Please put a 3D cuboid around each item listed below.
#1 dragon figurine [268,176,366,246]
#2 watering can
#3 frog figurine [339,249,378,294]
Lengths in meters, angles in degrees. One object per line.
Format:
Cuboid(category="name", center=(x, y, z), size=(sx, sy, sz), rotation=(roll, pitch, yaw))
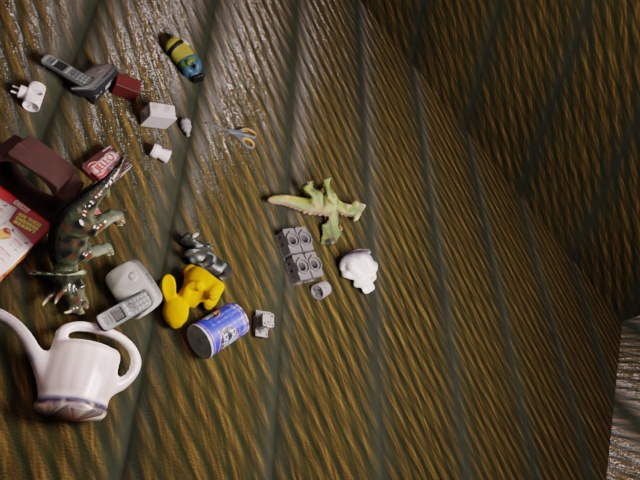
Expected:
Cuboid(category="dragon figurine", center=(0.006, -0.096, 1.905), size=(0.414, 0.121, 0.243), rotation=(-21, 86, -36))
Cuboid(category="watering can", center=(-0.582, 0.285, 1.163), size=(0.345, 0.102, 0.230), rotation=(22, 49, -29))
Cuboid(category="frog figurine", center=(0.143, 0.116, 1.869), size=(0.137, 0.121, 0.161), rotation=(-9, 77, -8))
